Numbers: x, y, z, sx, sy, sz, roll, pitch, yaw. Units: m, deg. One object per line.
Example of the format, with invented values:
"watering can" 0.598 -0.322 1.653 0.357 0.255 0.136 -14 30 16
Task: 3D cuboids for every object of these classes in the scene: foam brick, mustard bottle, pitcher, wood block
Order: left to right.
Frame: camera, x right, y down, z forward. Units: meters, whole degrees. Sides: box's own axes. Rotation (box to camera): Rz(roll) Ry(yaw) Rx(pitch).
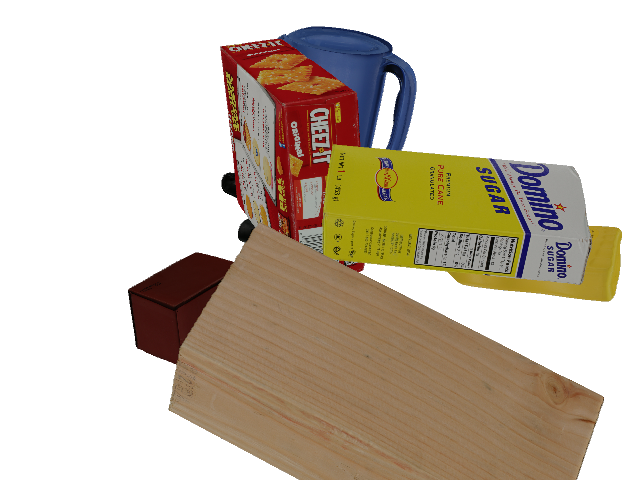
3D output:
"foam brick" -0.099 0.050 0.813 0.053 0.051 0.078 16 32 36
"pitcher" 0.018 -0.135 1.328 0.144 0.243 0.149 -3 25 -22
"wood block" 0.032 0.089 0.580 0.206 0.090 0.090 27 -33 5
"mustard bottle" 0.180 0.014 1.000 0.192 0.058 0.096 5 27 20

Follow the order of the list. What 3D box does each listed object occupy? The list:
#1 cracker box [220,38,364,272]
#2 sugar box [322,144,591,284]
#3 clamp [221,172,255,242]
"cracker box" -0.027 -0.079 0.963 0.072 0.164 0.214 -11 25 -15
"sugar box" 0.091 -0.020 0.734 0.176 0.048 0.093 3 37 3
"clamp" -0.006 -0.016 1.161 0.210 0.036 0.164 15 20 -10
